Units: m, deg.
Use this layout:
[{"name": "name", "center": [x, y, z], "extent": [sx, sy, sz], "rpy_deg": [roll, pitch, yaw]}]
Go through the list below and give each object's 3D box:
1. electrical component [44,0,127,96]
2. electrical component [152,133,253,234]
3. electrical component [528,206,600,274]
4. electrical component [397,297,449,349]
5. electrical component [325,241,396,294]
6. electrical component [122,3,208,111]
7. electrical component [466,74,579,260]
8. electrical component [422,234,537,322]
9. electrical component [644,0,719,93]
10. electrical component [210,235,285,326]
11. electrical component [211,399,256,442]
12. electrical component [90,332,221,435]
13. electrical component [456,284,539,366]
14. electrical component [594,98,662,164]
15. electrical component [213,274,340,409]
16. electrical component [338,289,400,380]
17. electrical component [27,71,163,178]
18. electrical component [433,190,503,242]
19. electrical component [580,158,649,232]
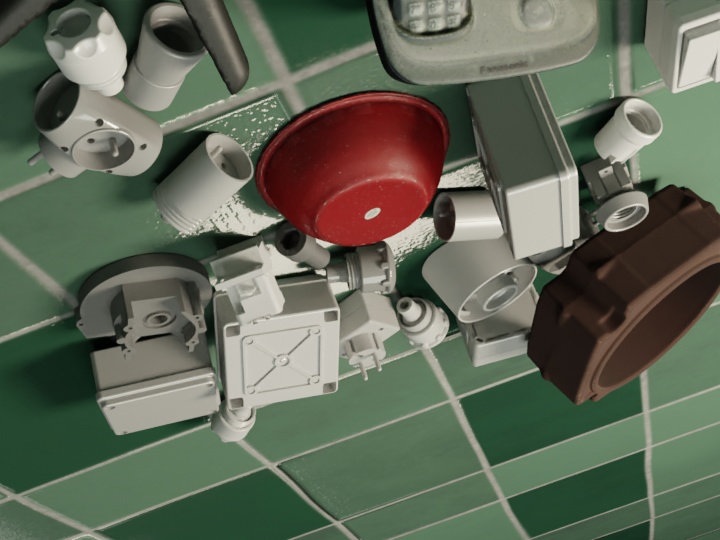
[{"name": "electrical component", "center": [-0.164, -0.131, 0.659], "extent": [0.043, 0.043, 0.062], "rpy_deg": [-18, 152, 1]}, {"name": "electrical component", "center": [-0.121, -0.060, 0.801], "extent": [0.043, 0.043, 0.081], "rpy_deg": [16, 137, -44]}, {"name": "electrical component", "center": [0.201, -0.035, 1.019], "extent": [0.079, 0.043, 0.077], "rpy_deg": [-36, 146, 28]}, {"name": "electrical component", "center": [0.058, 0.048, 1.082], "extent": [0.048, 0.048, 0.062], "rpy_deg": [-27, 142, 15]}, {"name": "electrical component", "center": [0.000, 0.000, 0.970], "extent": [0.062, 0.048, 0.048], "rpy_deg": [-7, 149, -5]}, {"name": "electrical component", "center": [-0.126, -0.132, 0.682], "extent": [0.044, 0.044, 0.065], "rpy_deg": [2, 150, -31]}, {"name": "electrical component", "center": [0.126, -0.082, 0.834], "extent": [0.056, 0.108, 0.108], "rpy_deg": [-17, 151, 3]}, {"name": "electrical component", "center": [0.119, 0.004, 1.043], "extent": [0.099, 0.064, 0.099], "rpy_deg": [-26, 154, -14]}, {"name": "electrical component", "center": [0.251, -0.174, 0.791], "extent": [0.062, 0.061, 0.096], "rpy_deg": [-19, 151, 2]}, {"name": "electrical component", "center": [-0.092, 0.010, 0.902], "extent": [0.042, 0.063, 0.081], "rpy_deg": [-21, -168, 5]}, {"name": "electrical component", "center": [-0.133, 0.155, 1.160], "extent": [0.043, 0.043, 0.062], "rpy_deg": [2, 143, -31]}, {"name": "electrical component", "center": [-0.192, 0.107, 1.020], "extent": [0.109, 0.056, 0.108], "rpy_deg": [-12, 159, -10]}, {"name": "electrical component", "center": [0.154, 0.055, 1.126], "extent": [0.096, 0.061, 0.061], "rpy_deg": [-15, 150, -6]}, {"name": "electrical component", "center": [0.224, -0.115, 0.901], "extent": [0.040, 0.040, 0.046], "rpy_deg": [-2, 153, -26]}, {"name": "electrical component", "center": [-0.077, 0.066, 0.991], "extent": [0.109, 0.056, 0.108], "rpy_deg": [-8, 129, -13]}, {"name": "electrical component", "center": [0.002, 0.070, 1.054], "extent": [0.066, 0.076, 0.047], "rpy_deg": [-37, 146, 29]}, {"name": "electrical component", "center": [-0.187, -0.087, 0.719], "extent": [0.079, 0.044, 0.077], "rpy_deg": [-31, 148, 21]}, {"name": "electrical component", "center": [0.110, -0.048, 0.946], "extent": [0.081, 0.043, 0.043], "rpy_deg": [-4, 148, -23]}, {"name": "electrical component", "center": [0.229, -0.068, 0.964], "extent": [0.048, 0.055, 0.066], "rpy_deg": [-24, 150, 11]}]
